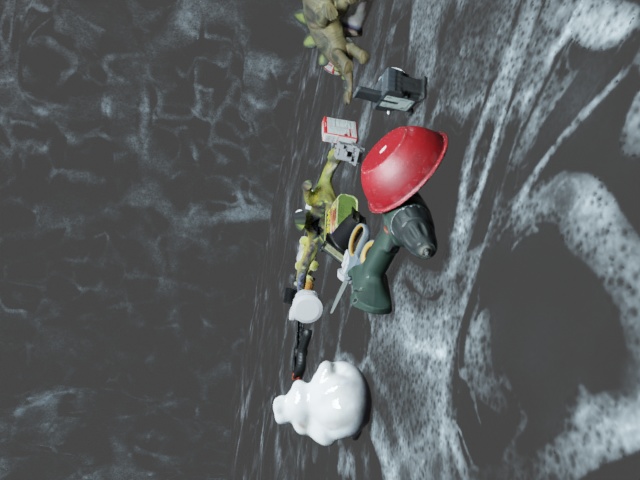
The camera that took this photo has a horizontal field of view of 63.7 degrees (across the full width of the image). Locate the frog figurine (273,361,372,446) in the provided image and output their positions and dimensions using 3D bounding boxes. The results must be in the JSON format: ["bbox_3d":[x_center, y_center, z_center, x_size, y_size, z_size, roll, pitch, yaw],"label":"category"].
[{"bbox_3d":[0.003,0.276,0.883,0.122,0.159,0.138,154,124,-75],"label":"frog figurine"}]

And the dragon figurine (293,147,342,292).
[{"bbox_3d":[0.004,-0.071,1.417,0.247,0.122,0.403,-63,-10,-67],"label":"dragon figurine"}]

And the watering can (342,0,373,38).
[{"bbox_3d":[0.102,-0.650,1.370,0.354,0.104,0.220,-117,41,-59],"label":"watering can"}]
